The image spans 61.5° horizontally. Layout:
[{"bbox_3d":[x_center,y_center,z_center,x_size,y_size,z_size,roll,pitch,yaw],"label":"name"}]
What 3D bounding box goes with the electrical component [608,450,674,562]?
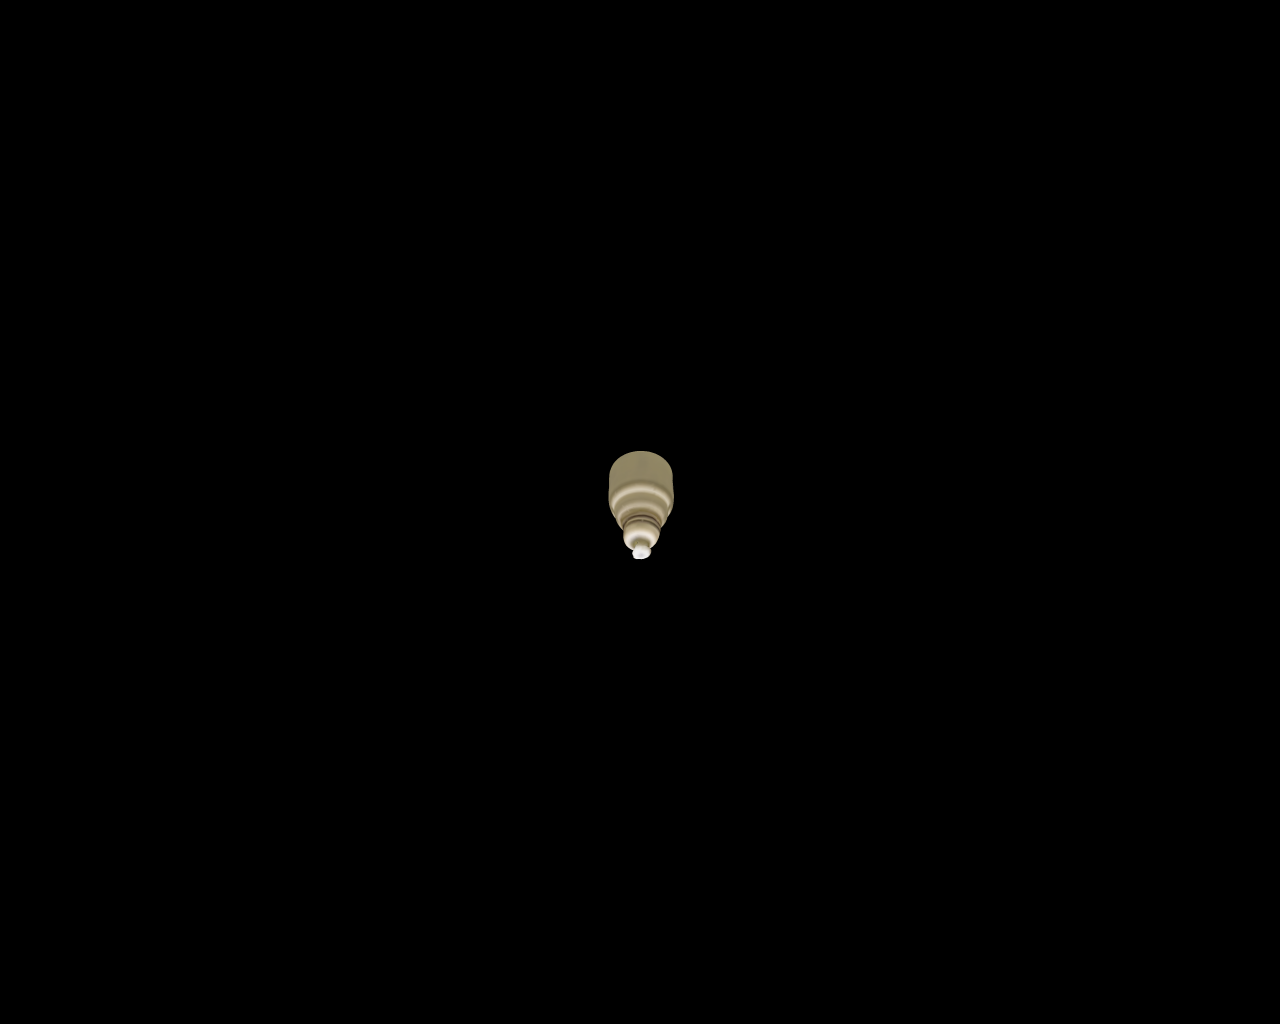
[{"bbox_3d":[0.001,-0.003,0.650,0.040,0.040,0.078,0,45,0],"label":"electrical component"}]
